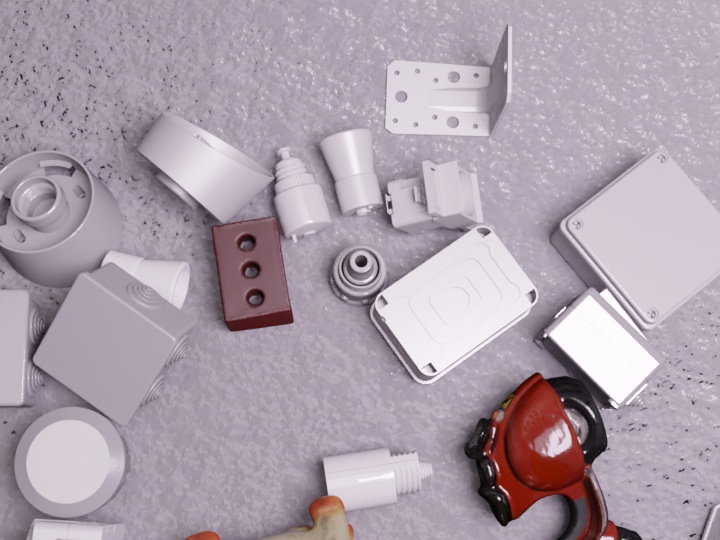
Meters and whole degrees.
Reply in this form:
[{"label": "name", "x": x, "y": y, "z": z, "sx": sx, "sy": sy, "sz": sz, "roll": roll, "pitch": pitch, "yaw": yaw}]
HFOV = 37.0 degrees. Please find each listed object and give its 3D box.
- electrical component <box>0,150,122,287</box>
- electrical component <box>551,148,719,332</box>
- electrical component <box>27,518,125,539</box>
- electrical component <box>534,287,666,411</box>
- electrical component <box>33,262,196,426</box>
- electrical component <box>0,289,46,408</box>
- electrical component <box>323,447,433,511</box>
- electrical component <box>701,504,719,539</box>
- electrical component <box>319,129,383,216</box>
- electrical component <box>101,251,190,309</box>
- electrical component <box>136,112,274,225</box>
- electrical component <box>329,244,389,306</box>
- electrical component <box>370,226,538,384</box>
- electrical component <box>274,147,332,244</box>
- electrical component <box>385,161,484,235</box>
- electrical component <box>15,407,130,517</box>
[{"label": "electrical component", "x": -0.245, "y": -0.043, "z": 0.855, "sx": 0.099, "sy": 0.064, "sz": 0.099, "roll": -3, "pitch": 66, "yaw": 6}, {"label": "electrical component", "x": 0.229, "y": -0.021, "z": 0.859, "sx": 0.109, "sy": 0.056, "sz": 0.108, "roll": -37, "pitch": 81, "yaw": -9}, {"label": "electrical component", "x": -0.208, "y": 0.207, "z": 0.776, "sx": 0.056, "sy": 0.089, "sz": 0.050, "roll": 4, "pitch": 78, "yaw": -1}, {"label": "electrical component", "x": 0.192, "y": 0.064, "z": 0.834, "sx": 0.061, "sy": 0.061, "sz": 0.096, "roll": -44, "pitch": 83, "yaw": -5}, {"label": "electrical component", "x": -0.184, "y": 0.054, "z": 0.813, "sx": 0.100, "sy": 0.048, "sz": 0.099, "roll": 35, "pitch": 111, "yaw": 3}, {"label": "electrical component", "x": -0.294, "y": 0.062, "z": 0.825, "sx": 0.100, "sy": 0.048, "sz": 0.099, "roll": 0, "pitch": 78, "yaw": -2}, {"label": "electrical component", "x": 0.015, "y": 0.158, "z": 0.819, "sx": 0.081, "sy": 0.043, "sz": 0.043, "roll": -8, "pitch": 78, "yaw": -4}, {"label": "electrical component", "x": 0.305, "y": 0.246, "z": 0.804, "sx": 0.109, "sy": 0.056, "sz": 0.108, "roll": 23, "pitch": 78, "yaw": 4}, {"label": "electrical component", "x": -0.005, "y": -0.077, "z": 0.871, "sx": 0.044, "sy": 0.044, "sz": 0.065, "roll": -13, "pitch": 83, "yaw": -5}, {"label": "electrical component", "x": -0.172, "y": 0.008, "z": 0.846, "sx": 0.065, "sy": 0.044, "sz": 0.044, "roll": 13, "pitch": 78, "yaw": 6}, {"label": "electrical component", "x": -0.123, "y": -0.083, "z": 0.841, "sx": 0.099, "sy": 0.099, "sz": 0.064, "roll": 40, "pitch": 86, "yaw": 6}, {"label": "electrical component", "x": 0.000, "y": 0.000, "z": 0.843, "sx": 0.048, "sy": 0.062, "sz": 0.048, "roll": 0, "pitch": 78, "yaw": -2}, {"label": "electrical component", "x": 0.072, "y": 0.028, "z": 0.842, "sx": 0.113, "sy": 0.057, "sz": 0.078, "roll": -34, "pitch": 81, "yaw": -9}, {"label": "electrical component", "x": -0.050, "y": -0.061, "z": 0.865, "sx": 0.040, "sy": 0.040, "sz": 0.078, "roll": -16, "pitch": 78, "yaw": -6}, {"label": "electrical component", "x": 0.058, "y": -0.054, "z": 0.852, "sx": 0.064, "sy": 0.081, "sz": 0.042, "roll": -13, "pitch": 76, "yaw": 24}, {"label": "electrical component", "x": -0.214, "y": 0.145, "z": 0.809, "sx": 0.080, "sy": 0.051, "sz": 0.080, "roll": 0, "pitch": 78, "yaw": -2}]
